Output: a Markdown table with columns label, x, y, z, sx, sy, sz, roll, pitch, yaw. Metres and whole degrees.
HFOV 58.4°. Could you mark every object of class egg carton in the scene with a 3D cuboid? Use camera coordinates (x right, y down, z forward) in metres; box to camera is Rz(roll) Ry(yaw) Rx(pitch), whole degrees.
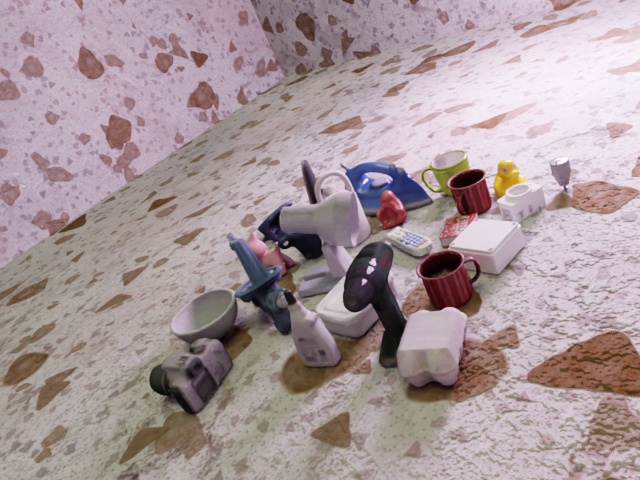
| label | x | y | z | sx | sy | sz | roll | pitch | yaw |
| --- | --- | --- | --- | --- | --- | --- | --- | --- | --- |
| egg carton | 0.189 | 0.176 | 0.957 | 0.107 | 0.069 | 0.150 | -11 | 29 | 28 |

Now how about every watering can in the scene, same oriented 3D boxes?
| label | x | y | z | sx | sy | sz | roll | pitch | yaw |
| --- | --- | --- | --- | --- | --- | --- | --- | --- | --- |
| watering can | 0.046 | -0.087 | 1.443 | 0.101 | 0.194 | 0.172 | -36 | 27 | -21 |

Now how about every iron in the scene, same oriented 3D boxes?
| label | x | y | z | sx | sy | sz | roll | pitch | yaw |
| --- | --- | --- | --- | --- | --- | --- | --- | --- | --- |
| iron | 0.167 | -0.152 | 1.521 | 0.257 | 0.142 | 0.119 | -1 | 34 | 41 |

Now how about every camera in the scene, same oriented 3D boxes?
| label | x | y | z | sx | sy | sz | roll | pitch | yaw |
| --- | --- | --- | --- | --- | --- | --- | --- | --- | --- |
| camera | -0.276 | 0.265 | 1.168 | 0.136 | 0.101 | 0.143 | -7 | 31 | 33 |

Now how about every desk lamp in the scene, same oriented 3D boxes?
| label | x | y | z | sx | sy | sz | roll | pitch | yaw |
| --- | --- | --- | --- | --- | --- | --- | --- | --- | --- |
| desk lamp | 0.012 | 0.005 | 1.276 | 0.202 | 0.214 | 0.118 | -15 | 27 | 21 |

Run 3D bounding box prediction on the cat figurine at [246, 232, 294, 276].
| label | x | y | z | sx | sy | sz | roll | pitch | yaw |
| --- | --- | --- | --- | --- | --- | --- | --- | --- | --- |
| cat figurine | -0.147 | 0.034 | 1.475 | 0.127 | 0.118 | 0.067 | -7 | 31 | 33 |

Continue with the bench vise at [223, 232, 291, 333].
| label | x | y | z | sx | sy | sz | roll | pitch | yaw |
| --- | --- | --- | --- | --- | --- | --- | --- | --- | --- |
| bench vise | -0.119 | 0.080 | 1.242 | 0.206 | 0.220 | 0.122 | 4 | 38 | 45 |

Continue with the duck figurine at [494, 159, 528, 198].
| label | x | y | z | sx | sy | sz | roll | pitch | yaw |
| --- | --- | --- | --- | --- | --- | --- | --- | --- | --- |
| duck figurine | 0.439 | -0.151 | 1.338 | 0.077 | 0.086 | 0.104 | -25 | 25 | 1 |

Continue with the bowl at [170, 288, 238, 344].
| label | x | y | z | sx | sy | sz | roll | pitch | yaw |
| --- | --- | --- | --- | --- | --- | --- | --- | --- | --- |
| bowl | -0.256 | 0.189 | 1.326 | 0.167 | 0.075 | 0.167 | -20 | 26 | 11 |

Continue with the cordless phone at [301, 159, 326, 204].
| label | x | y | z | sx | sy | sz | roll | pitch | yaw |
| --- | --- | --- | --- | --- | --- | --- | --- | --- | --- |
| cordless phone | -0.019 | -0.121 | 1.577 | 0.094 | 0.185 | 0.147 | -23 | 26 | 4 |

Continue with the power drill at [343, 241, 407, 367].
| label | x | y | z | sx | sy | sz | roll | pitch | yaw |
| --- | --- | --- | --- | --- | --- | --- | --- | --- | --- |
| power drill | 0.106 | 0.113 | 0.990 | 0.075 | 0.209 | 0.229 | -15 | 27 | 20 |

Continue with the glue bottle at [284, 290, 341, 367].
| label | x | y | z | sx | sy | sz | roll | pitch | yaw |
| --- | --- | --- | --- | --- | --- | --- | --- | --- | --- |
| glue bottle | -0.025 | 0.161 | 1.057 | 0.078 | 0.173 | 0.037 | -8 | 30 | 32 |

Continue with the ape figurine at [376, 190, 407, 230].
| label | x | y | z | sx | sy | sz | roll | pitch | yaw |
| --- | --- | --- | --- | --- | --- | --- | --- | --- | --- |
| ape figurine | 0.177 | -0.081 | 1.434 | 0.076 | 0.092 | 0.077 | -40 | 29 | -28 |

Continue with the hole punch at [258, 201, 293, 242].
| label | x | y | z | sx | sy | sz | roll | pitch | yaw |
| --- | --- | --- | --- | --- | --- | --- | --- | --- | --- |
| hole punch | -0.127 | -0.056 | 1.660 | 0.100 | 0.091 | 0.109 | 5 | 39 | 47 |

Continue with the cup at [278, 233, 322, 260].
| label | x | y | z | sx | sy | sz | roll | pitch | yaw |
| --- | --- | --- | --- | --- | --- | --- | --- | --- | --- |
| cup | -0.042 | 0.010 | 1.453 | 0.118 | 0.095 | 0.091 | -32 | 26 | -15 |
